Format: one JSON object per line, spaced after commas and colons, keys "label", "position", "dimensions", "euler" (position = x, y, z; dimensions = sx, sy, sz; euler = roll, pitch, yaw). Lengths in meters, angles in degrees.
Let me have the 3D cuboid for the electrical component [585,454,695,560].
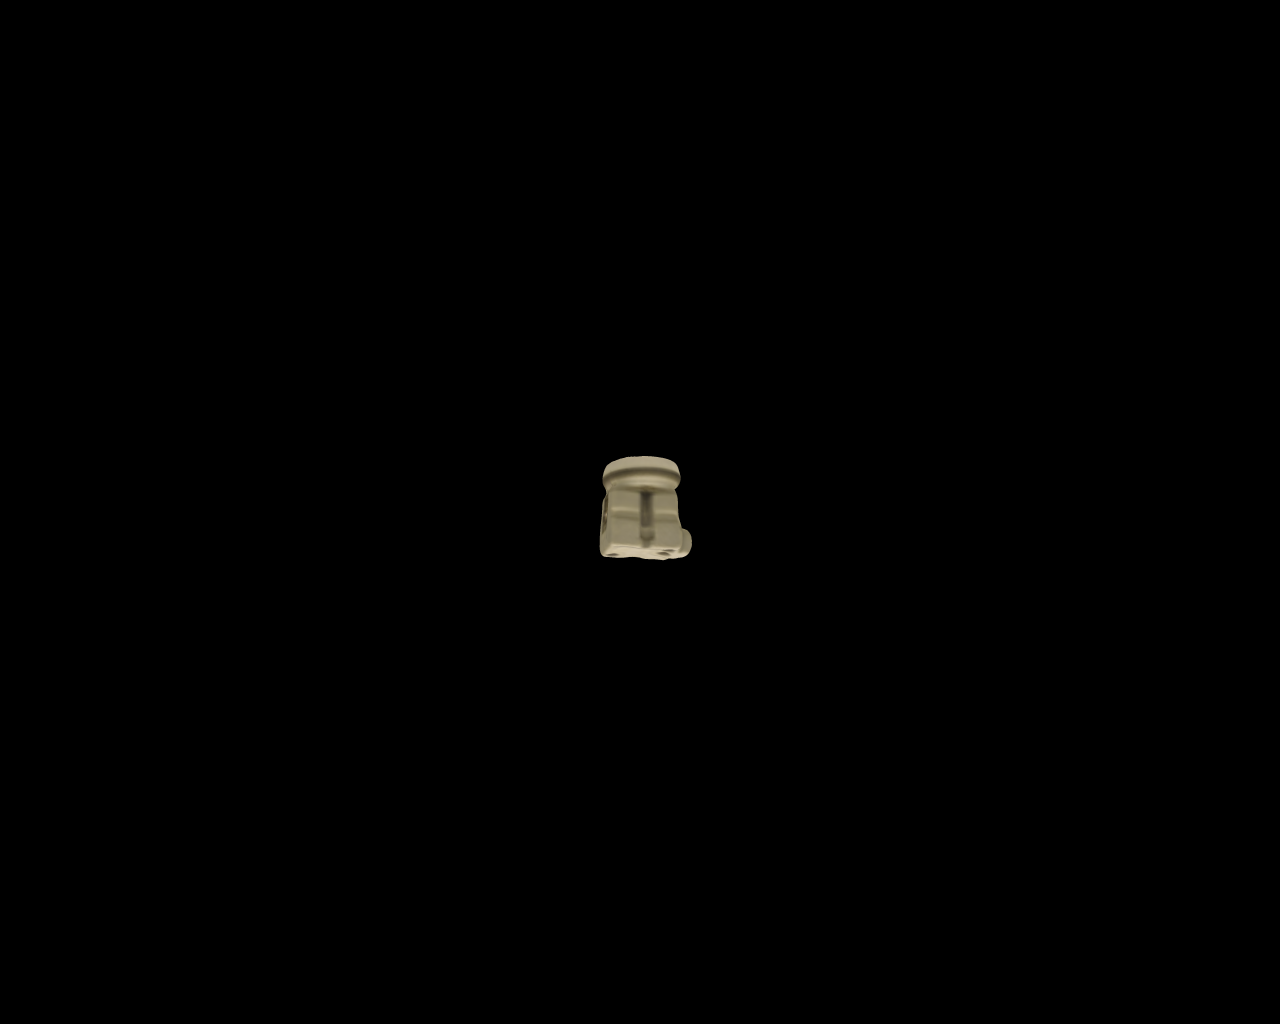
{"label": "electrical component", "position": [0.001, -0.003, 0.650], "dimensions": [0.066, 0.055, 0.048], "euler": [4, -15, -14]}
